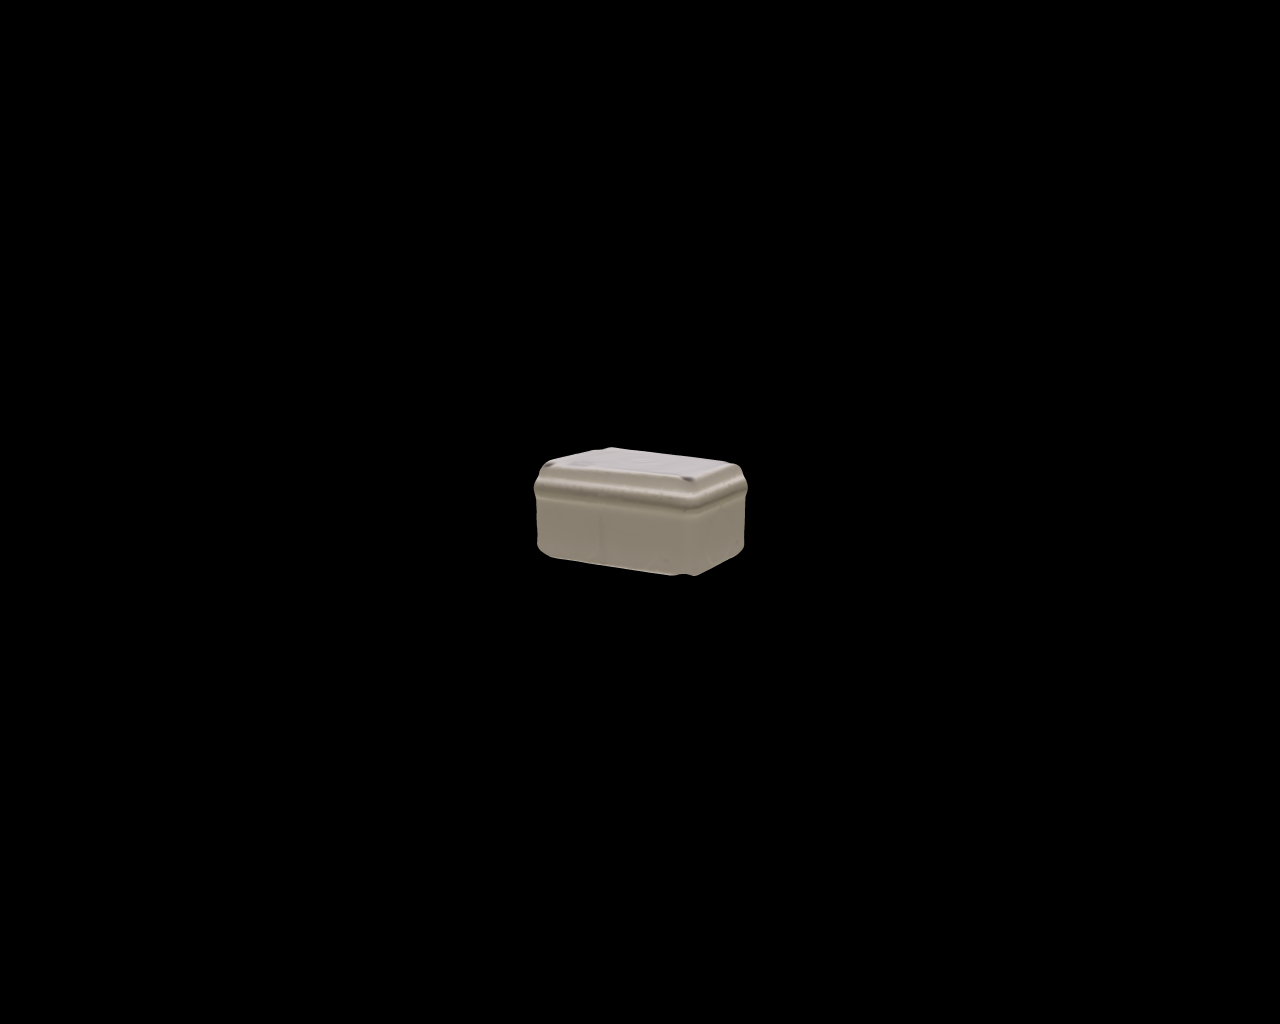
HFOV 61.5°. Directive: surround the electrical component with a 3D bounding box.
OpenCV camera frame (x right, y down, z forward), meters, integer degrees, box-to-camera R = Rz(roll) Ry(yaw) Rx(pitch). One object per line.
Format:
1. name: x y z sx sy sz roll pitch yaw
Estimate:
1. electrical component: 0.001 -0.003 0.650 0.113 0.057 0.078 8 15 30
